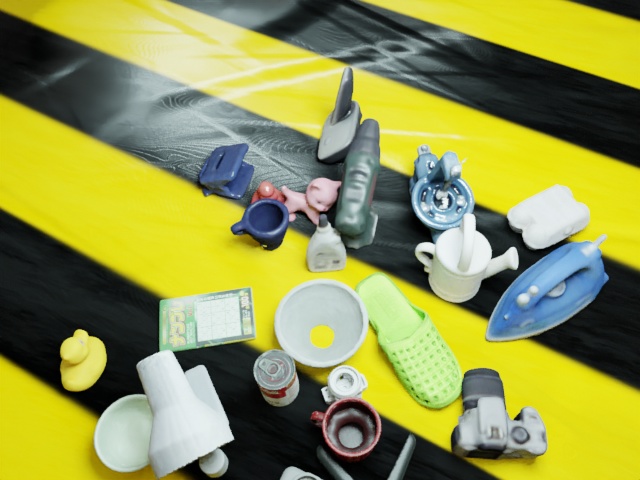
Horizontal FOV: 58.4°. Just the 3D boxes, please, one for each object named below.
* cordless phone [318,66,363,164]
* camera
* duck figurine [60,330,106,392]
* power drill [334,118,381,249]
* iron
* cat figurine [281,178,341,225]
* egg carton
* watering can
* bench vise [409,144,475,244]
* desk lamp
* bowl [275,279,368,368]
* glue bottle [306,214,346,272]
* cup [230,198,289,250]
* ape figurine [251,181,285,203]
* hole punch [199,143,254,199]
[{"bbox_3d":[0.043,-0.266,1.232,0.094,0.185,0.147,4,58,5],"label":"cordless phone"},{"bbox_3d":[0.287,0.280,0.932,0.143,0.101,0.137,2,58,3],"label":"camera"},{"bbox_3d":[-0.430,0.210,1.013,0.077,0.086,0.104,5,58,6],"label":"duck figurine"},{"bbox_3d":[0.076,-0.089,1.107,0.075,0.208,0.229,8,59,8],"label":"power drill"},{"bbox_3d":[0.408,0.085,1.025,0.259,0.141,0.118,-32,62,-16],"label":"iron"},{"bbox_3d":[-0.018,-0.089,1.164,0.127,0.118,0.067,6,59,6],"label":"cat figurine"},{"bbox_3d":[0.457,-0.044,1.146,0.150,0.069,0.107,-26,61,-13],"label":"egg carton"},{"bbox_3d":[0.265,0.026,1.036,0.173,0.194,0.101,-10,58,-3],"label":"watering can"},{"bbox_3d":[0.219,-0.113,1.110,0.121,0.220,0.207,-25,60,-13],"label":"bench vise"},{"bbox_3d":[-0.214,0.271,0.891,0.118,0.214,0.203,-25,60,-13],"label":"desk lamp"},{"bbox_3d":[0.004,0.159,1.034,0.167,0.075,0.167,-1,58,2],"label":"bowl"},{"bbox_3d":[0.010,0.004,1.072,0.078,0.173,0.037,-4,58,0],"label":"glue bottle"},{"bbox_3d":[-0.115,-0.017,1.137,0.118,0.095,0.091,-18,59,-9],"label":"cup"},{"bbox_3d":[-0.109,-0.085,1.180,0.078,0.092,0.076,-15,59,-7],"label":"ape figurine"},{"bbox_3d":[-0.204,-0.153,1.227,0.101,0.091,0.109,12,59,10],"label":"hole punch"}]
